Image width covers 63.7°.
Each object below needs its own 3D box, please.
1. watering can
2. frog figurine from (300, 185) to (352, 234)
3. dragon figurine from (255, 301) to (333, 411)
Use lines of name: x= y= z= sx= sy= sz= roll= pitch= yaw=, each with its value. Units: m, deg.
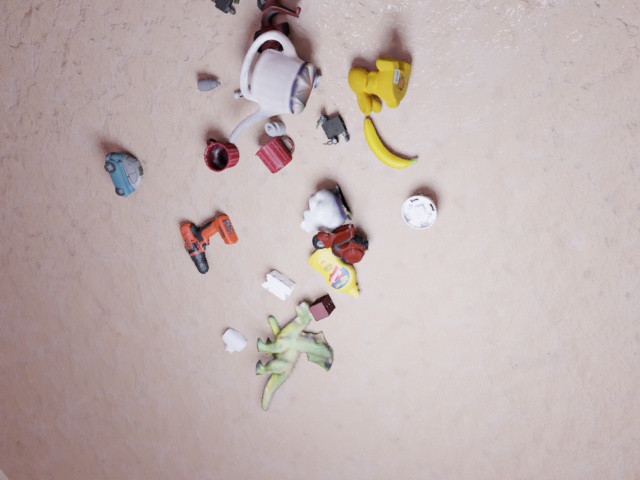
watering can: x=-0.139 y=-0.420 z=1.490 sx=0.225 sy=0.105 sz=0.343 roll=23 pitch=107 yaw=16
frog figurine: x=0.005 y=-0.078 z=1.549 sx=0.159 sy=0.125 sz=0.135 roll=-25 pitch=112 yaw=12
dragon figurine: x=-0.078 y=0.386 z=1.686 sx=0.243 sy=0.123 sz=0.405 roll=4 pitch=104 yaw=11
